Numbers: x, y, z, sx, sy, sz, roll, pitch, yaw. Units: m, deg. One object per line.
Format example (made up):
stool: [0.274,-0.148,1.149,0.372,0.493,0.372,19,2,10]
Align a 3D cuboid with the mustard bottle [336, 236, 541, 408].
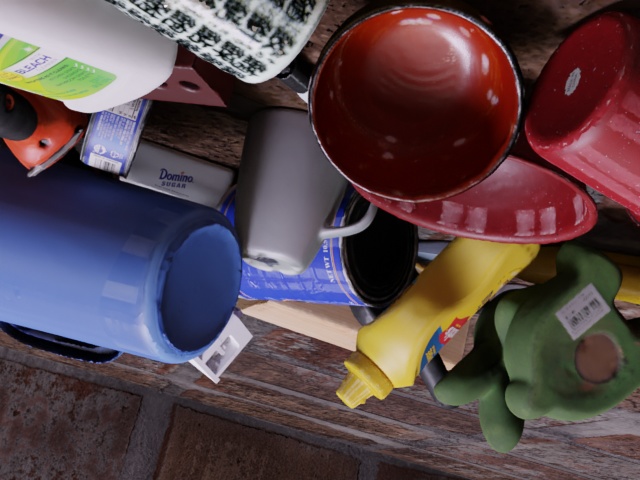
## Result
mustard bottle: [0.085,0.054,0.813,0.058,0.191,0.096,44,169,12]

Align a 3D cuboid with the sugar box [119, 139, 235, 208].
sugar box: [-0.139,-0.034,0.973,0.093,0.048,0.176,18,165,-8]

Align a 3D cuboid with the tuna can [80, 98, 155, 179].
tuna can: [-0.132,-0.087,0.717,0.033,0.086,0.086,19,164,-10]

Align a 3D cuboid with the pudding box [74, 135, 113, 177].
pudding box: [-0.250,-0.071,0.960,0.113,0.039,0.090,11,161,4]

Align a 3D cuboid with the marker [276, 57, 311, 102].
marker: [0.008,-0.089,0.708,0.020,0.020,0.121,2,160,37]

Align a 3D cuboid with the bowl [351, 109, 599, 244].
bowl: [0.101,-0.051,0.687,0.162,0.055,0.162,14,164,4]

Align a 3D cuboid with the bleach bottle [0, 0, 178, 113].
bleach bottle: [-0.193,-0.120,0.499,0.250,0.068,0.103,9,169,-43]

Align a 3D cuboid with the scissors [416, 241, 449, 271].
scissors: [0.072,0.002,0.963,0.201,0.016,0.096,22,161,-24]

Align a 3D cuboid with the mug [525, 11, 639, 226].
mug: [0.166,-0.069,0.534,0.081,0.093,0.117,26,131,-21]

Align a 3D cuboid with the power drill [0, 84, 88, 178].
power drill: [-0.233,-0.120,0.648,0.184,0.057,0.187,55,-170,17]

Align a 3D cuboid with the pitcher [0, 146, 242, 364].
pitcher: [-0.178,0.017,0.768,0.243,0.145,0.149,13,174,29]

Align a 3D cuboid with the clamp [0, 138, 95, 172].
clamp: [-0.275,-0.084,0.869,0.209,0.036,0.165,35,147,-30]

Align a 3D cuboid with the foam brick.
foam brick: [-0.091,-0.116,0.643,0.078,0.051,0.053,8,163,22]

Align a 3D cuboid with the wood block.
wood block: [0.036,0.055,1.037,0.205,0.091,0.090,20,163,-20]

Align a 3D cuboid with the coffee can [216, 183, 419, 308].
coffee can: [-0.006,0.001,0.870,0.141,0.103,0.102,1,159,39]

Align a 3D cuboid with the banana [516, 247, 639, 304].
banana: [0.250,0.035,0.880,0.198,0.037,0.069,13,161,7]

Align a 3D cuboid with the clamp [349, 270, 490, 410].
clamp: [0.080,0.074,0.960,0.171,0.120,0.039,27,145,-21]
